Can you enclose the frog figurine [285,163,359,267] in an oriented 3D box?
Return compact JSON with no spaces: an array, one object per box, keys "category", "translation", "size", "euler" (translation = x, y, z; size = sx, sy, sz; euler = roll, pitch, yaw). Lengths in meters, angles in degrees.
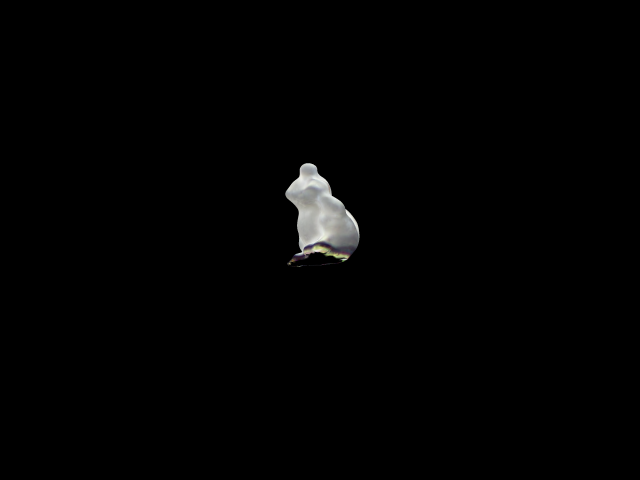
[{"category":"frog figurine","translation":[0.003,-0.043,0.850],"size":[0.123,0.162,0.135],"euler":[2,-18,-7]}]
